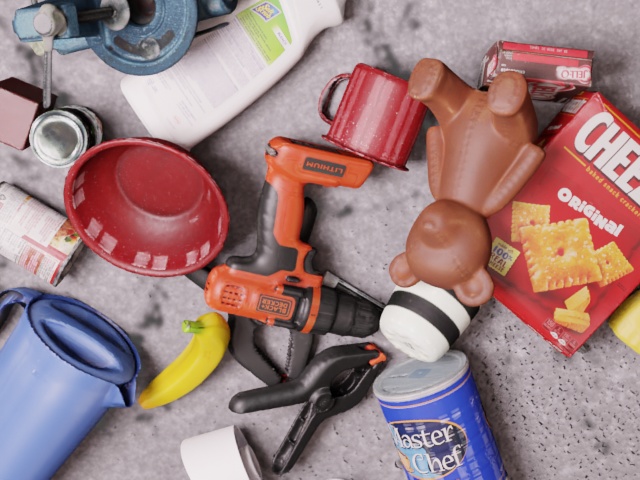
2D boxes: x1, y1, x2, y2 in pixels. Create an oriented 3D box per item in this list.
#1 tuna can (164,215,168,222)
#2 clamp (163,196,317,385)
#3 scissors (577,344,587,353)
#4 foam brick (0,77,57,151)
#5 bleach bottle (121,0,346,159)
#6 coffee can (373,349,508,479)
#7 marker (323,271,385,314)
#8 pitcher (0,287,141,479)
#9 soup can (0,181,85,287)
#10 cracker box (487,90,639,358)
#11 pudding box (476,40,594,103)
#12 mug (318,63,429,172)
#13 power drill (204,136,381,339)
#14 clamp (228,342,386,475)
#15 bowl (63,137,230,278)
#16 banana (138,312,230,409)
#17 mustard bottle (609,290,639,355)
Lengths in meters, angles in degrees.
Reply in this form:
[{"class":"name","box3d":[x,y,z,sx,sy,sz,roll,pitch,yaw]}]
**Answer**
[{"class":"tuna can","box3d":[-0.193,-0.029,1.097,0.086,0.033,0.086,1,104,2]},{"class":"clamp","box3d":[-0.070,0.069,1.112,0.164,0.036,0.210,-10,106,-4]},{"class":"scissors","box3d":[0.188,0.061,1.114,0.096,0.016,0.201,-32,100,7]},{"class":"foam brick","box3d":[-0.300,-0.125,1.054,0.053,0.078,0.051,23,102,-4]},{"class":"bleach bottle","box3d":[-0.065,-0.185,1.039,0.251,0.068,0.102,-32,104,7]},{"class":"coffee can","box3d":[0.125,0.198,1.108,0.103,0.103,0.140,-19,103,7]},{"class":"marker","box3d":[0.054,0.071,1.121,0.121,0.020,0.020,31,103,-6]},{"class":"pitcher","box3d":[-0.312,0.178,1.114,0.144,0.149,0.243,28,108,-30]},{"class":"soup can","box3d":[-0.296,-0.006,1.089,0.102,0.068,0.068,31,103,-5]},{"class":"cracker box","box3d":[0.253,-0.016,1.056,0.164,0.072,0.214,40,96,-8]},{"class":"pudding box","box3d":[0.201,-0.158,1.008,0.090,0.113,0.039,7,92,0]},{"class":"mug","box3d":[0.049,-0.126,1.043,0.117,0.093,0.081,28,101,32]},{"class":"power drill","box3d":[-0.007,0.001,1.058,0.184,0.057,0.188,13,100,-16]},{"class":"clamp","box3d":[-0.012,0.158,1.110,0.171,0.039,0.120,-43,132,-5]},{"class":"bowl","box3d":[-0.161,-0.042,1.029,0.162,0.055,0.162,5,128,6]},{"class":"banana","box3d":[-0.134,0.120,1.098,0.069,0.037,0.198,-3,149,-25]},{"class":"mustard bottle","box3d":[0.389,0.043,1.082,0.096,0.058,0.192,36,102,-5]}]
